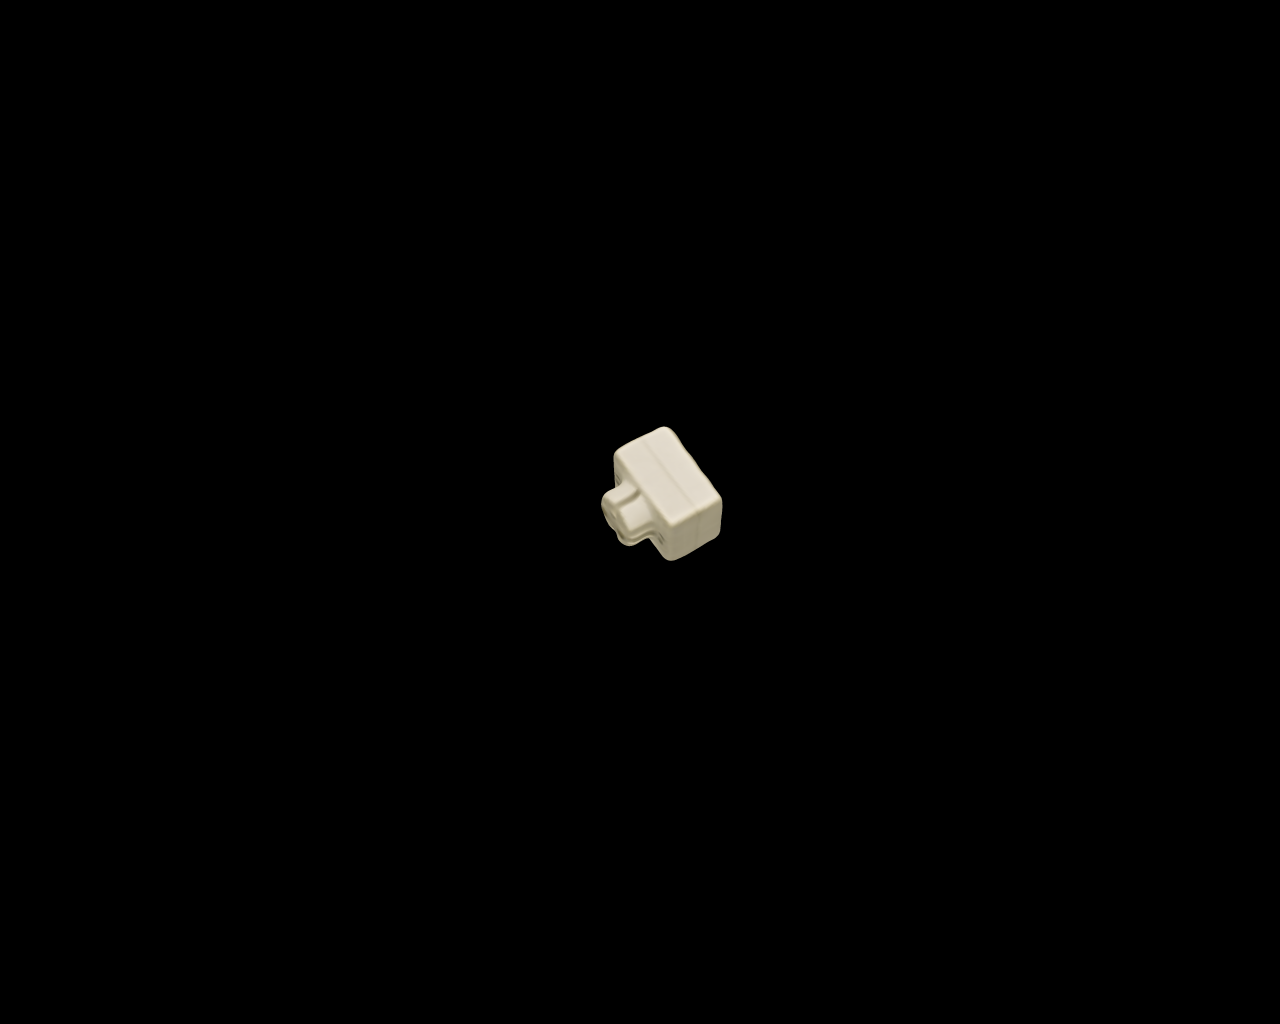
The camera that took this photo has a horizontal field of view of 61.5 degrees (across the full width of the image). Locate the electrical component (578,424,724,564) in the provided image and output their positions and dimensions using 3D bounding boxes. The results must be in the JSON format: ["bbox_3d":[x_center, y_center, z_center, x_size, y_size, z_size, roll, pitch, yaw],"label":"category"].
[{"bbox_3d":[0.001,-0.003,0.650,0.077,0.066,0.047,-28,-28,-16],"label":"electrical component"}]
